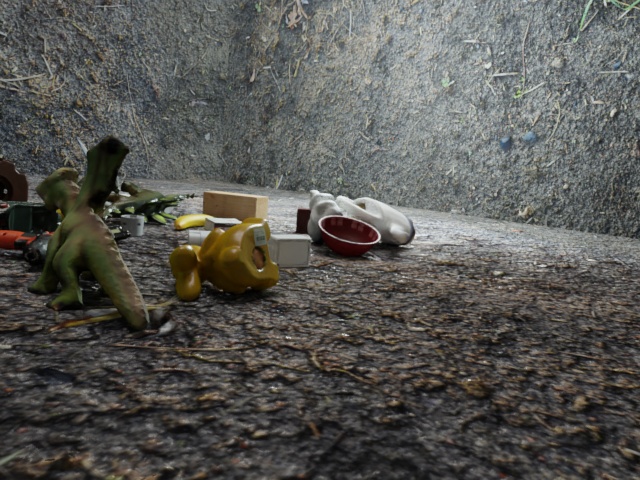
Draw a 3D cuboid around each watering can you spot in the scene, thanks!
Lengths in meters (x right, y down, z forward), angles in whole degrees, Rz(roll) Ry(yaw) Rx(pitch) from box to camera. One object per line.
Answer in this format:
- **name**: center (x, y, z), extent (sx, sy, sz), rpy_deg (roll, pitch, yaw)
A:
- **watering can**: center (0.182, -0.040, 1.435), extent (0.223, 0.103, 0.352), rpy_deg (20, 11, -38)

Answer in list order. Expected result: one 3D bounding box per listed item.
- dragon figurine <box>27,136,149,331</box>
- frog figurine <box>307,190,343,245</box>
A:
- **dragon figurine**: center (-0.326, -0.033, 0.745), extent (0.411, 0.242, 0.122), rpy_deg (10, 3, 43)
- **frog figurine**: center (0.004, -0.071, 1.418), extent (0.124, 0.161, 0.135), rpy_deg (-29, -17, -19)
